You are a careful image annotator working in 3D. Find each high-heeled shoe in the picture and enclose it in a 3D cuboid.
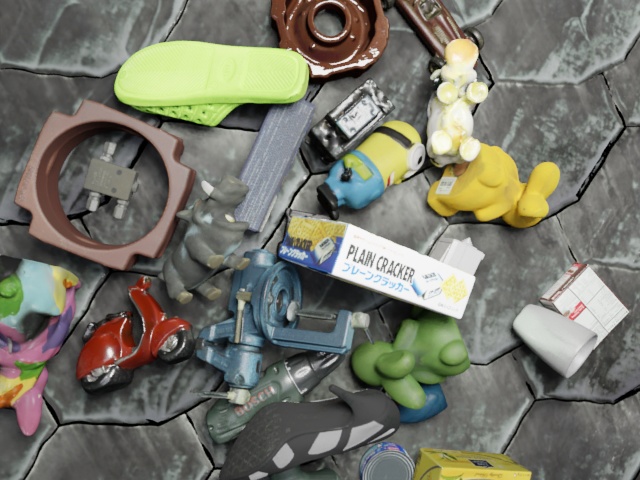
[{"bbox_3d":[-0.010,0.281,0.747,0.249,0.086,0.145,-38,124,14],"label":"high-heeled shoe"}]

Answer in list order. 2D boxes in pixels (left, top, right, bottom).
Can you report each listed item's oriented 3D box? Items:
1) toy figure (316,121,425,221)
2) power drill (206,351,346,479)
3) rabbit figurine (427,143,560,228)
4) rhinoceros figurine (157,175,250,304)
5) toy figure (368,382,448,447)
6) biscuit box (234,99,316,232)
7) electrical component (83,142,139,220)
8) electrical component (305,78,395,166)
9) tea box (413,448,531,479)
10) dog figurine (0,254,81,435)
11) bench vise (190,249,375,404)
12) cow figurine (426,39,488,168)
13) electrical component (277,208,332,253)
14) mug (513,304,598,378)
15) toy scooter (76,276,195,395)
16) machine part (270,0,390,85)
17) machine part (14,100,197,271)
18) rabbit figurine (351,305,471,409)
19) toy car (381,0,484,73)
[{"bbox_3d":[0.073,-0.105,0.781,0.180,0.082,0.089,-32,94,-14],"label":"toy figure"},{"bbox_3d":[-0.037,0.281,0.797,0.232,0.086,0.207,-21,99,-5],"label":"power drill"},{"bbox_3d":[0.276,-0.075,0.798,0.173,0.162,0.122,29,76,-25],"label":"rabbit figurine"},{"bbox_3d":[-0.151,0.001,0.727,0.112,0.073,0.190,50,119,28],"label":"rhinoceros figurine"},{"bbox_3d":[0.119,0.266,0.828,0.154,0.058,0.064,-21,89,-1],"label":"toy figure"},{"bbox_3d":[-0.073,-0.113,0.783,0.063,0.059,0.202,25,90,-6],"label":"biscuit box"},{"bbox_3d":[-0.267,-0.077,0.694,0.063,0.021,0.094,16,90,-8],"label":"electrical component"},{"bbox_3d":[0.040,-0.164,0.758,0.115,0.134,0.058,-43,97,-1],"label":"electrical component"},{"bbox_3d":[0.229,0.382,0.824,0.169,0.068,0.098,10,91,-22],"label":"tea box"},{"bbox_3d":[-0.394,0.140,0.701,0.108,0.191,0.219,12,76,-15],"label":"dog figurine"},{"bbox_3d":[-0.052,0.123,0.742,0.241,0.128,0.223,2,64,23],"label":"bench vise"},{"bbox_3d":[0.188,-0.190,0.760,0.068,0.098,0.167,7,88,-2],"label":"cow figurine"},{"bbox_3d":[-0.002,-0.002,0.805,0.119,0.048,0.074,15,91,-6],"label":"electrical component"},{"bbox_3d":[0.362,0.150,0.836,0.107,0.109,0.081,39,96,35],"label":"mug"},{"bbox_3d":[-0.269,0.129,0.759,0.184,0.075,0.135,-24,71,9],"label":"toy scooter"},{"bbox_3d":[0.013,-0.316,0.787,0.179,0.056,0.179,0,92,-6],"label":"machine part"},{"bbox_3d":[-0.289,-0.073,0.745,0.201,0.087,0.201,22,91,-7],"label":"machine part"},{"bbox_3d":[0.130,0.179,0.791,0.170,0.159,0.121,-20,105,9],"label":"rabbit figurine"},{"bbox_3d":[0.167,-0.334,0.809,0.089,0.053,0.202,-40,95,-7],"label":"toy car"}]
